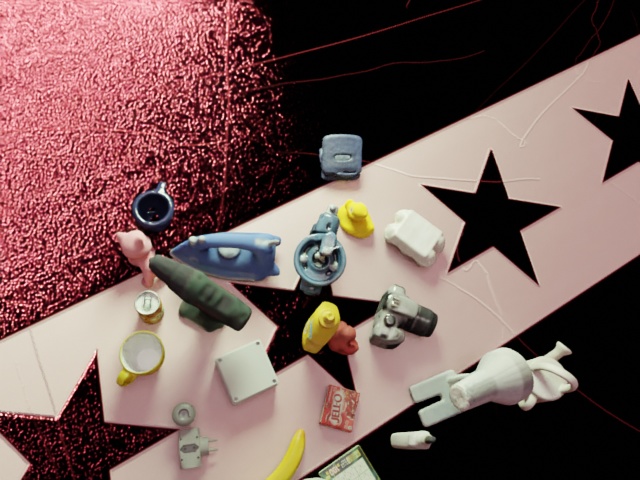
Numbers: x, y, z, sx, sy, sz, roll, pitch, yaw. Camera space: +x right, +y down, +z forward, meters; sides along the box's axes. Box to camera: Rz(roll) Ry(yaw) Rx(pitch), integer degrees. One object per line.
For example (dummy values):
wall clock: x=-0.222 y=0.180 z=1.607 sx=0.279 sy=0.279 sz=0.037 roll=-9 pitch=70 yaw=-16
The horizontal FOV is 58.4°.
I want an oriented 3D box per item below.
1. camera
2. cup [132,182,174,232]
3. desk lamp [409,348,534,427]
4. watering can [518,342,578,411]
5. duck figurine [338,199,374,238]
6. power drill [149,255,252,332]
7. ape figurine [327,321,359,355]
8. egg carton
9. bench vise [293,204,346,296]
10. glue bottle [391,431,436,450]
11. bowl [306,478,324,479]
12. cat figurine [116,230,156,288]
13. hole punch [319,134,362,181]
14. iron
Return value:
camera: x=0.201 y=0.190 z=1.340 sx=0.137 sy=0.100 sz=0.143 roll=22 pitch=68 yaw=-2
cup: x=-0.378 y=-0.069 z=1.327 sx=0.092 sy=0.095 sz=0.118 roll=14 pitch=68 yaw=-5
desk lamp: x=0.331 y=0.328 z=1.253 sx=0.203 sy=0.213 sz=0.118 roll=-18 pitch=74 yaw=-16
watering can: x=0.511 y=0.310 z=1.304 sx=0.101 sy=0.194 sz=0.173 roll=18 pitch=68 yaw=-3
duck figurine: x=0.095 y=-0.058 z=1.417 sx=0.104 sy=0.086 sz=0.078 roll=45 pitch=69 yaw=7
power drill: x=-0.255 y=0.126 z=1.218 sx=0.229 sy=0.208 sz=0.076 roll=29 pitch=68 yaw=1
ape figurine: x=0.058 y=0.222 z=1.305 sx=0.076 sy=0.092 sz=0.078 roll=-4 pitch=71 yaw=-12
egg carton: x=0.238 y=-0.005 z=1.434 sx=0.150 sy=0.069 sz=0.107 roll=36 pitch=68 yaw=3
bench vise: x=0.000 y=0.005 z=1.304 sx=0.121 sy=0.219 sz=0.207 roll=-1 pitch=70 yaw=-11
glue bottle: x=0.209 y=0.426 z=1.216 sx=0.078 sy=0.173 sz=0.037 roll=2 pitch=70 yaw=-10
bowl: x=-0.015 y=0.575 z=1.173 sx=0.167 sy=0.074 sz=0.167 roll=4 pitch=70 yaw=-9
cat figurine: x=-0.395 y=0.033 z=1.274 sx=0.067 sy=0.117 sz=0.127 roll=-34 pitch=79 yaw=-20
hole punch: x=0.056 y=-0.210 z=1.462 sx=0.109 sy=0.091 sz=0.101 roll=-2 pitch=71 yaw=-11
iron: x=-0.213 y=0.019 z=1.301 sx=0.258 sy=0.141 sz=0.118 roll=3 pitch=70 yaw=-9
